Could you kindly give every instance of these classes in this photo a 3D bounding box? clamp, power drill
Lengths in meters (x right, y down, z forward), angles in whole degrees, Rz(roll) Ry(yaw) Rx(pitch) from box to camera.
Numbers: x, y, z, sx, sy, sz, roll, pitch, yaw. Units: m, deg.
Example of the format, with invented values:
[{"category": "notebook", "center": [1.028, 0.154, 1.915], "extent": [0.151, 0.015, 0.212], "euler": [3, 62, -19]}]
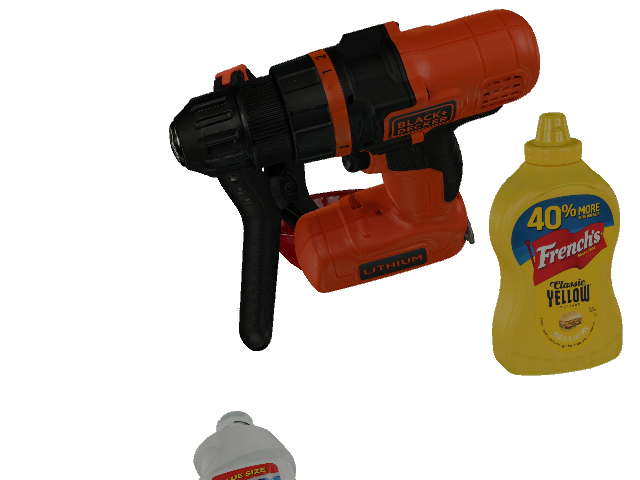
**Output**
[{"category": "clamp", "center": [-0.031, -0.034, 0.837], "extent": [0.036, 0.210, 0.164], "euler": [-13, 3, 35]}, {"category": "power drill", "center": [0.019, -0.038, 0.576], "extent": [0.184, 0.057, 0.188], "euler": [-15, -26, -5]}]

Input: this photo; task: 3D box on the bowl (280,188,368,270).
[{"category": "bowl", "center": [0.022, -0.005, 1.049], "extent": [0.162, 0.055, 0.162], "euler": [-7, 16, 2]}]

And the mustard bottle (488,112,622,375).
[{"category": "mustard bottle", "center": [0.174, 0.001, 0.791], "extent": [0.096, 0.191, 0.058], "euler": [-7, 16, -8]}]

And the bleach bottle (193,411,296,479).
[{"category": "bleach bottle", "center": [-0.059, 0.211, 0.748], "extent": [0.102, 0.068, 0.251], "euler": [-6, 30, -6]}]
